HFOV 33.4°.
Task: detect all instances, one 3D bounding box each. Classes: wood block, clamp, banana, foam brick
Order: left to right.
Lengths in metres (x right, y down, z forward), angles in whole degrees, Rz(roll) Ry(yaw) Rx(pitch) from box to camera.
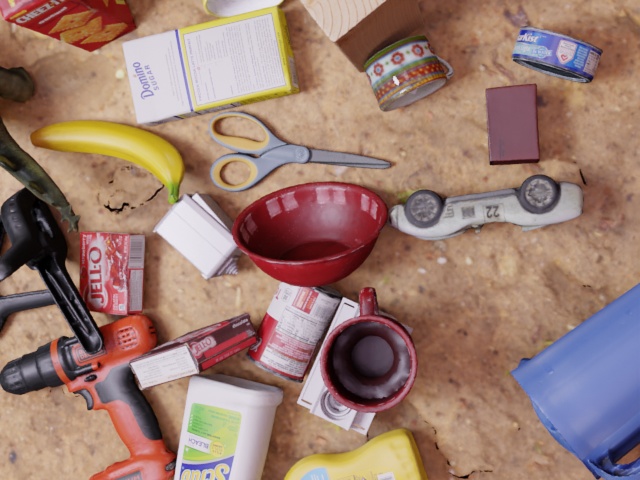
[{"bbox_3d":[-0.378,0.055,1.198,0.171,0.039,0.120,-32,85,8],"label":"clamp"},{"bbox_3d":[-0.294,0.020,1.139,0.036,0.210,0.164,-31,130,7],"label":"clamp"},{"bbox_3d":[-0.219,-0.099,1.158,0.198,0.069,0.037,21,130,21],"label":"banana"},{"bbox_3d":[0.036,-0.238,1.043,0.091,0.206,0.090,-37,85,8],"label":"wood block"},{"bbox_3d":[0.198,-0.118,1.098,0.053,0.051,0.078,-2,91,10],"label":"foam brick"}]

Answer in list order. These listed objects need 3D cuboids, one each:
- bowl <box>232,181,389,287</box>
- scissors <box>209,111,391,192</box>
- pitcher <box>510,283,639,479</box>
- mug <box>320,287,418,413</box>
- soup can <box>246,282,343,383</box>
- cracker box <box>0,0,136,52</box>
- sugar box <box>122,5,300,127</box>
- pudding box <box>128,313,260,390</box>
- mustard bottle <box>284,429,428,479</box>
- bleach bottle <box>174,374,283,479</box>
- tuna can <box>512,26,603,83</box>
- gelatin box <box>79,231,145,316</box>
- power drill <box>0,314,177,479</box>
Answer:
[{"bbox_3d":[-0.007,0.001,1.100,0.162,0.162,0.055,-3,121,9],"label":"bowl"},{"bbox_3d":[-0.034,-0.077,1.153,0.202,0.016,0.096,23,96,8],"label":"scissors"},{"bbox_3d":[0.323,0.119,1.040,0.243,0.145,0.149,-39,84,5],"label":"pitcher"},{"bbox_3d":[0.050,0.104,1.044,0.093,0.081,0.117,-6,90,9],"label":"mug"},{"bbox_3d":[-0.027,0.091,1.129,0.068,0.068,0.102,26,94,7],"label":"soup can"},{"bbox_3d":[-0.280,-0.292,1.088,0.072,0.213,0.164,-25,87,9],"label":"cracker box"},{"bbox_3d":[-0.117,-0.186,1.150,0.176,0.048,0.093,-11,89,13],"label":"sugar box"},{"bbox_3d":[-0.131,0.116,1.112,0.114,0.089,0.039,-24,89,45],"label":"pudding box"},{"bbox_3d":[0.018,0.271,1.130,0.192,0.058,0.096,-18,95,9],"label":"mustard bottle"},{"bbox_3d":[-0.109,0.274,1.135,0.103,0.068,0.251,9,90,29],"label":"bleach bottle"},{"bbox_3d":[0.238,-0.186,1.073,0.086,0.086,0.034,19,96,8],"label":"tuna can"},{"bbox_3d":[-0.228,0.036,1.166,0.073,0.030,0.089,3,90,33],"label":"gelatin box"},{"bbox_3d":[-0.246,0.192,1.170,0.184,0.057,0.187,-20,88,8],"label":"power drill"}]
